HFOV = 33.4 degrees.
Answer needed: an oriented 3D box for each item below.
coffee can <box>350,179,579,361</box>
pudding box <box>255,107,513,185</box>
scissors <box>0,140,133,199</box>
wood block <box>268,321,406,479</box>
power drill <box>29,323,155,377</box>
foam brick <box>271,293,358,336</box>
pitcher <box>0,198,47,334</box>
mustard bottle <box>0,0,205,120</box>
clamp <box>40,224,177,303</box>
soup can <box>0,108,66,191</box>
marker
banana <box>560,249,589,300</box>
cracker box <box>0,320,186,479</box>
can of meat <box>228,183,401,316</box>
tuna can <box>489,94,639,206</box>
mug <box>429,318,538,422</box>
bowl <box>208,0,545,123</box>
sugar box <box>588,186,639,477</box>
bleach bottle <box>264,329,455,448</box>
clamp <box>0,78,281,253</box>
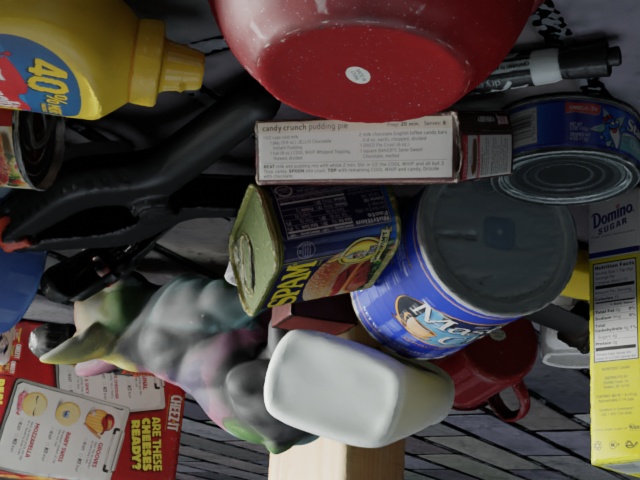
[{"bbox_3d":[0.088,0.015,0.694,0.102,0.103,0.140,9,161,-14],"label":"coffee can"},{"bbox_3d":[0.035,-0.048,0.560,0.114,0.039,0.089,-1,-174,27],"label":"pudding box"},{"bbox_3d":[-0.195,-0.038,0.637,0.096,0.016,0.201,-24,168,35],"label":"scissors"},{"bbox_3d":[0.018,0.155,0.957,0.090,0.206,0.090,-11,156,37],"label":"wood block"},{"bbox_3d":[-0.189,0.097,1.066,0.184,0.057,0.188,7,164,-20],"label":"power drill"},{"bbox_3d":[-0.003,0.027,0.786,0.051,0.078,0.053,9,162,-17],"label":"foam brick"},{"bbox_3d":[-0.308,-0.013,0.680,0.242,0.149,0.145,16,141,-40],"label":"pitcher"},{"bbox_3d":[-0.149,-0.093,0.494,0.191,0.058,0.096,7,160,-10],"label":"mustard bottle"},{"bbox_3d":[-0.143,0.005,0.774,0.120,0.039,0.171,-31,-177,-10],"label":"clamp"},{"bbox_3d":[-0.198,-0.062,0.578,0.102,0.068,0.068,2,161,7],"label":"soup can"},{"bbox_3d":[0.089,-0.083,0.534,0.121,0.020,0.020,-5,159,24],"label":"marker"},{"bbox_3d":[0.220,0.021,0.795,0.197,0.037,0.070,3,144,-1],"label":"banana"},{"bbox_3d":[-0.259,0.183,1.161,0.213,0.164,0.072,10,163,-15],"label":"cracker box"},{"bbox_3d":[-0.004,0.001,0.658,0.083,0.057,0.102,-10,158,-19],"label":"can of meat"},{"bbox_3d":[0.138,-0.049,0.603,0.086,0.034,0.086,3,161,1],"label":"tuna can"},{"bbox_3d":[0.147,0.109,0.951,0.093,0.117,0.082,-25,168,-26],"label":"mug"},{"bbox_3d":[0.020,-0.094,0.461,0.162,0.055,0.162,4,161,1],"label":"bowl"},{"bbox_3d":[0.214,0.063,0.694,0.048,0.176,0.093,-16,153,40],"label":"sugar box"},{"bbox_3d":[0.045,0.114,0.832,0.103,0.068,0.250,17,179,18],"label":"bleach bottle"},{"bbox_3d":[-0.098,-0.035,0.639,0.210,0.036,0.164,-11,157,2],"label":"clamp"}]
